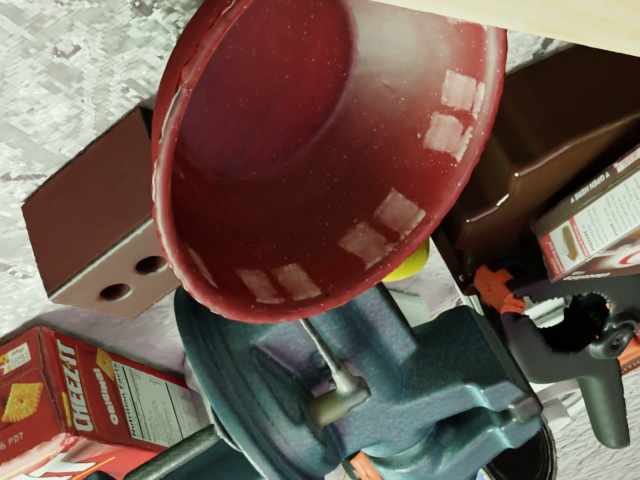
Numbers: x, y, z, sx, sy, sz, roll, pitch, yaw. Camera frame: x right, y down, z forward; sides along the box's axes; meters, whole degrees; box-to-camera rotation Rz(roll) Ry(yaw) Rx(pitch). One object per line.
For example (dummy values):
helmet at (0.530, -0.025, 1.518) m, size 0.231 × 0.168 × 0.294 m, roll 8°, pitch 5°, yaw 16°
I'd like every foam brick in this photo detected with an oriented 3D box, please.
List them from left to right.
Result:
foam brick at (-0.079, -0.009, 0.455) m, size 0.078 × 0.051 × 0.052 m, roll -36°, pitch 151°, yaw 23°

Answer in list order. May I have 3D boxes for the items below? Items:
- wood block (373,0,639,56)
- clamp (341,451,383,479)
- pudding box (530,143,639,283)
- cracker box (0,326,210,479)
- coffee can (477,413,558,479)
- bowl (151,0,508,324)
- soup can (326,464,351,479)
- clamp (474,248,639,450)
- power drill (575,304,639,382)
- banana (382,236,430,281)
wood block at (0.080, -0.124, 0.333) m, size 0.205 × 0.091 × 0.090 m, roll 1°, pitch 145°, yaw -41°
clamp at (0.067, 0.133, 0.793) m, size 0.120 × 0.039 × 0.171 m, roll -42°, pitch 180°, yaw 15°
pudding box at (0.176, -0.015, 0.533) m, size 0.113 × 0.039 × 0.090 m, roll -1°, pitch 153°, yaw -33°
cracker box at (-0.160, 0.140, 0.639) m, size 0.164 × 0.072 × 0.213 m, roll -29°, pitch 153°, yaw 12°
coffee can at (0.108, 0.183, 0.876) m, size 0.102 × 0.103 × 0.141 m, roll 2°, pitch 154°, yaw -42°
bowl at (-0.005, -0.050, 0.401) m, size 0.161 × 0.055 × 0.162 m, roll -25°, pitch 134°, yaw -28°
soup can at (-0.017, 0.167, 0.809) m, size 0.068 × 0.068 × 0.102 m, roll -30°, pitch 153°, yaw 11°
clamp at (0.161, 0.056, 0.621) m, size 0.209 × 0.036 × 0.165 m, roll 9°, pitch 117°, yaw -37°
power drill at (0.220, 0.050, 0.807) m, size 0.185 × 0.057 × 0.187 m, roll -31°, pitch 150°, yaw 22°
banana at (0.014, -0.007, 0.552) m, size 0.070 × 0.037 × 0.197 m, roll -30°, pitch 153°, yaw 13°
